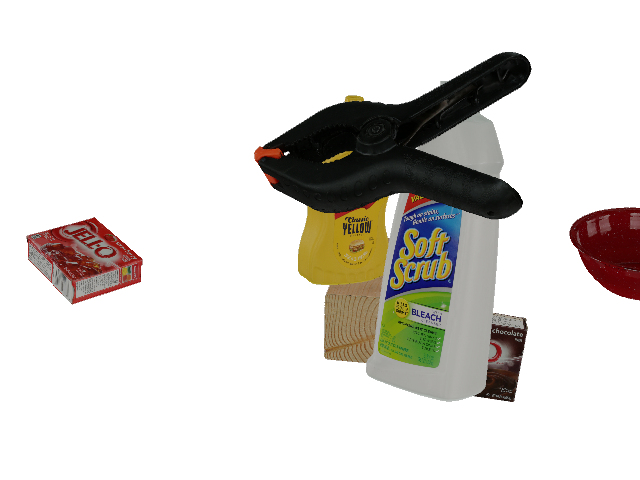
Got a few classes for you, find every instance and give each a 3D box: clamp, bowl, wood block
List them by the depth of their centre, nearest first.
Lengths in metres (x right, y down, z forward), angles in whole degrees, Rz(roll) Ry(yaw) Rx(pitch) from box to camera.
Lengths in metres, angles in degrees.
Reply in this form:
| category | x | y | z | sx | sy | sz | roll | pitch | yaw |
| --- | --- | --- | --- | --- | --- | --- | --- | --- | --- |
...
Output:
| category | x | y | z | sx | sy | sz | roll | pitch | yaw |
| --- | --- | --- | --- | --- | --- | --- | --- | --- | --- |
| clamp | 0.043 | -0.047 | 0.620 | 0.172 | 0.039 | 0.120 | -15 | 40 | 19 |
| bowl | 0.350 | 0.020 | 1.156 | 0.162 | 0.055 | 0.162 | -1 | 26 | 0 |
| wood block | 0.065 | 0.072 | 1.368 | 0.091 | 0.090 | 0.206 | 4 | 21 | 8 |

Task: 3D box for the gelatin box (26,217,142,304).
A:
| category | x | y | z | sx | sy | sz | roll | pitch | yaw |
| --- | --- | --- | --- | --- | --- | --- | --- | --- | --- |
| gelatin box | -0.219 | 0.016 | 0.988 | 0.073 | 0.030 | 0.089 | -18 | 40 | -36 |

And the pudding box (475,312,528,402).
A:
| category | x | y | z | sx | sy | sz | roll | pitch | yaw |
| --- | --- | --- | --- | --- | --- | --- | --- | --- | --- |
| pudding box | 0.163 | 0.121 | 1.162 | 0.113 | 0.090 | 0.039 | 7 | 23 | 4 |

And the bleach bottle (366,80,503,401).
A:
| category | x | y | z | sx | sy | sz | roll | pitch | yaw |
| --- | --- | --- | --- | --- | --- | --- | --- | --- | --- |
| bleach bottle | 0.096 | -0.003 | 0.867 | 0.103 | 0.251 | 0.067 | 13 | 15 | 42 |

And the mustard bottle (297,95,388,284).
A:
| category | x | y | z | sx | sy | sz | roll | pitch | yaw |
| --- | --- | --- | --- | --- | --- | --- | --- | --- | --- |
| mustard bottle | 0.029 | -0.053 | 1.095 | 0.096 | 0.192 | 0.058 | -5 | 20 | -25 |
